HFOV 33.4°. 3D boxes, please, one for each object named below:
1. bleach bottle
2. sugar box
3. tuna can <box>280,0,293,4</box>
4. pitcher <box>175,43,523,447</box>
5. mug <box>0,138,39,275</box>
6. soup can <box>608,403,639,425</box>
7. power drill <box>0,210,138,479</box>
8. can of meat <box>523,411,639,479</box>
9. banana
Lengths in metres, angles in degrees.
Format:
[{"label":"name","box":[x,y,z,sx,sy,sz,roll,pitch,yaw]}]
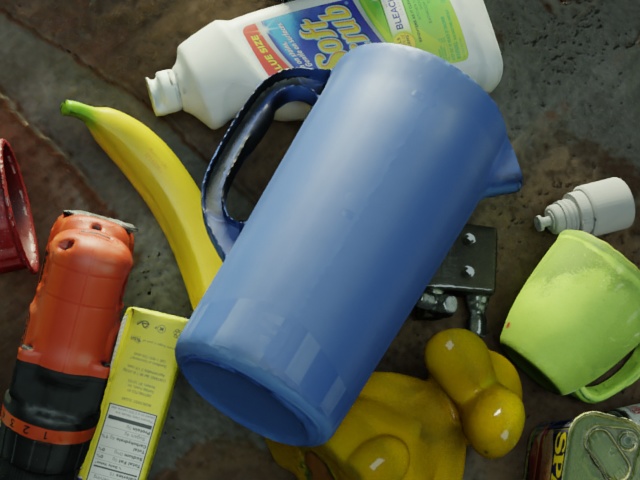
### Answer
[{"label":"bleach bottle","box":[0.000,-0.128,0.784,0.250,0.068,0.102,-16,81,-10]},{"label":"sugar box","box":[-0.128,0.136,0.689,0.048,0.093,0.176,14,77,-8]},{"label":"tuna can","box":[0.006,-0.203,0.788,0.086,0.086,0.034,-15,82,-12]},{"label":"pitcher","box":[0.004,-0.001,0.677,0.145,0.149,0.242,47,61,-29]},{"label":"mug","box":[-0.237,-0.016,0.694,0.081,0.117,0.093,-13,79,-7]},{"label":"soup can","box":[0.263,0.146,0.765,0.102,0.068,0.068,-8,79,-11]},{"label":"power drill","box":[-0.153,0.067,0.645,0.057,0.188,0.184,16,101,-14]},{"label":"can of meat","box":[0.178,0.173,0.737,0.057,0.084,0.102,13,76,-6]},{"label":"banana","box":[-0.107,-0.018,0.745,0.198,0.037,0.069,55,42,-1]}]
